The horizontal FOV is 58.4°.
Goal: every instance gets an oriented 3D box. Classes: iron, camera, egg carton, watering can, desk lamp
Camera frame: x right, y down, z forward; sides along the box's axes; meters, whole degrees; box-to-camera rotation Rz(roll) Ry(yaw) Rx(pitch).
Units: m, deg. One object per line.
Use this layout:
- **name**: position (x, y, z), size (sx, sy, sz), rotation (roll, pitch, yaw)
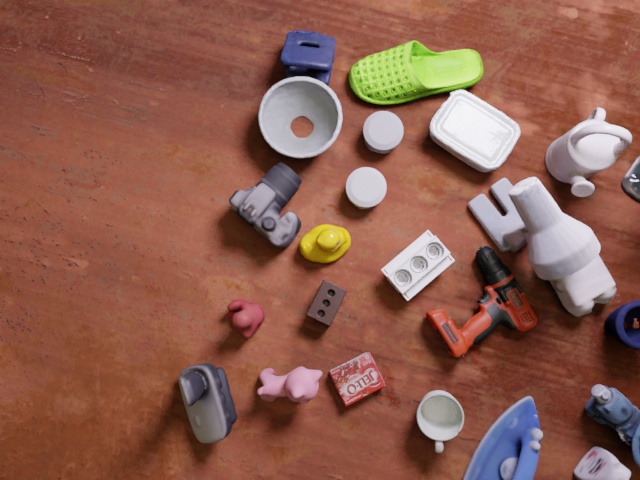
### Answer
- **iron**: position (0.353, 0.413, 1.040), size (0.118, 0.141, 0.258), rotation (24, 84, 3)
- **camera**: position (-0.087, -0.075, 1.120), size (0.143, 0.101, 0.137), rotation (39, 85, 5)
- **egg carton**: position (0.500, 0.067, 1.117), size (0.107, 0.069, 0.150), rotation (-29, 84, -3)
- **watering can**: position (0.511, -0.168, 1.082), size (0.101, 0.194, 0.173), rotation (-5, 83, 0)
- **desk lamp**: position (0.388, -0.028, 1.056), size (0.118, 0.213, 0.203), rotation (-36, 84, -4)

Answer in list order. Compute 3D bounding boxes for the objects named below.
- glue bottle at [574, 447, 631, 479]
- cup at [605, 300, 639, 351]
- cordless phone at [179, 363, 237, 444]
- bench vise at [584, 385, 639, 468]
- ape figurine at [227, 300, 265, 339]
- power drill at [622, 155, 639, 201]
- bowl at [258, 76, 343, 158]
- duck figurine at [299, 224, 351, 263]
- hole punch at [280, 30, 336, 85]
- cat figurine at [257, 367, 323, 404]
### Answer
- **glue bottle**: position (0.518, 0.424, 1.022), size (0.037, 0.173, 0.078), rotation (38, 85, 5)
- **cup**: position (0.600, 0.169, 1.091), size (0.117, 0.095, 0.092), rotation (36, 85, 4)
- **cordless phone**: position (-0.217, 0.301, 1.034), size (0.094, 0.185, 0.147), rotation (-21, 83, -2)
- **bench vise**: position (0.576, 0.346, 1.008), size (0.207, 0.220, 0.121), rotation (22, 84, 3)
- **ape figurine**: position (-0.145, 0.151, 1.098), size (0.076, 0.092, 0.078), rotation (-9, 83, -1)
- **power drill**: position (0.662, -0.136, 1.070), size (0.075, 0.208, 0.230), rotation (35, 85, 5)
- **bowl**: position (-0.038, -0.237, 1.152), size (0.167, 0.075, 0.167), rotation (0, 83, 0)
- **duck figurine**: position (0.010, 0.004, 1.118), size (0.104, 0.086, 0.077), rotation (-14, 83, -1)
- **hole punch**: position (-0.025, -0.378, 1.160), size (0.108, 0.091, 0.101), rotation (8, 83, 1)
- **cat figurine**: position (-0.056, 0.274, 1.070), size (0.128, 0.118, 0.067), rotation (-7, 83, 0)
